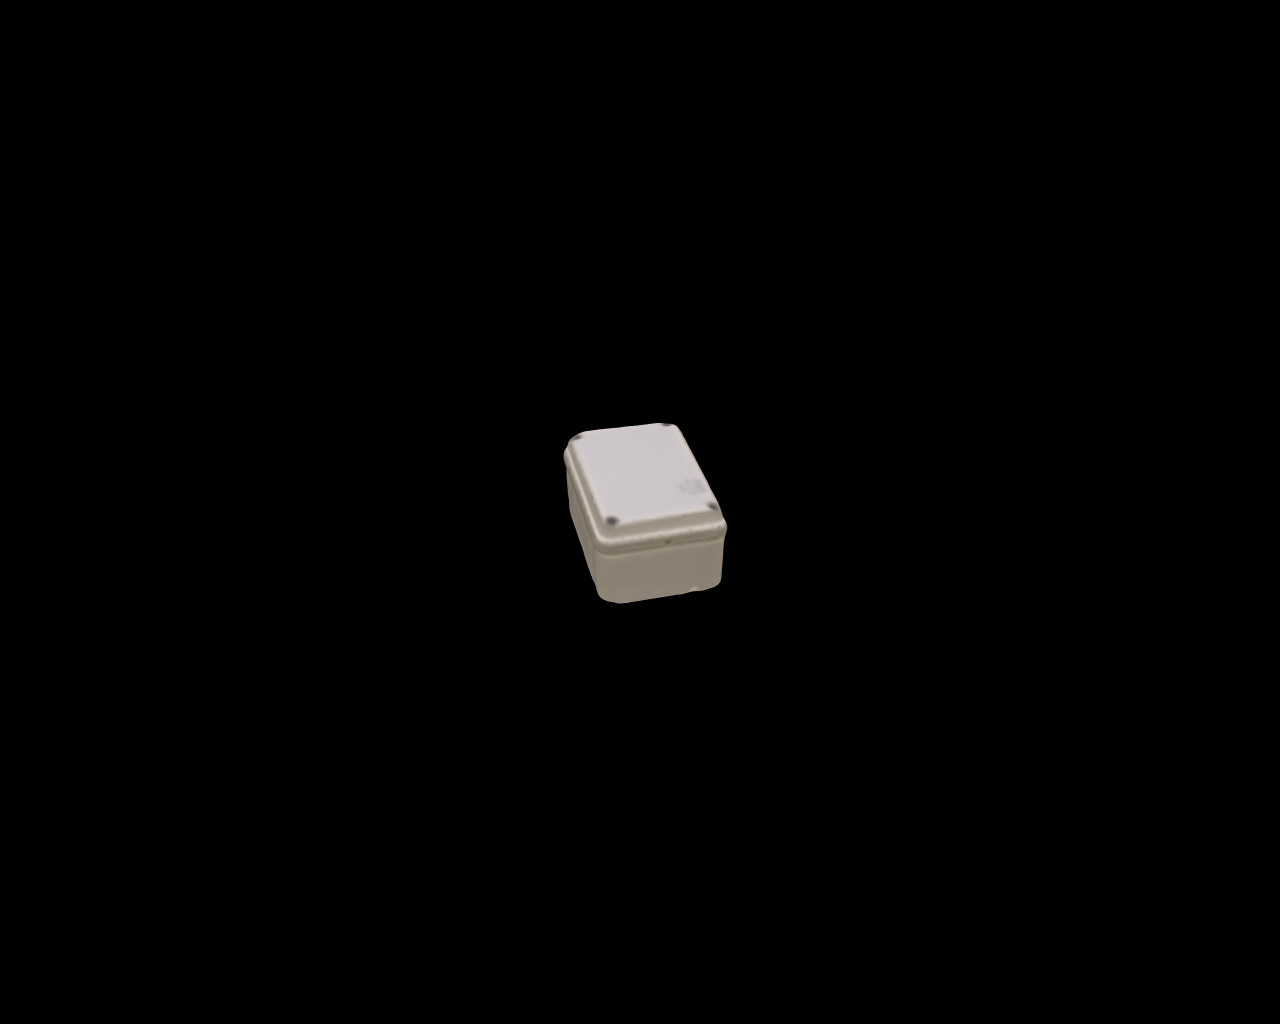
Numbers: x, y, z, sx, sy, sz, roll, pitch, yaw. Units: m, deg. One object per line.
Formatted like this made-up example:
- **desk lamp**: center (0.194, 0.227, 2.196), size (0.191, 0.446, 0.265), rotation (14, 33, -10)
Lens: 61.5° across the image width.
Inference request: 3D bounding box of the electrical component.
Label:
- **electrical component**: center (0.001, -0.003, 0.650), size (0.078, 0.057, 0.113), rotation (-8, 36, -11)
